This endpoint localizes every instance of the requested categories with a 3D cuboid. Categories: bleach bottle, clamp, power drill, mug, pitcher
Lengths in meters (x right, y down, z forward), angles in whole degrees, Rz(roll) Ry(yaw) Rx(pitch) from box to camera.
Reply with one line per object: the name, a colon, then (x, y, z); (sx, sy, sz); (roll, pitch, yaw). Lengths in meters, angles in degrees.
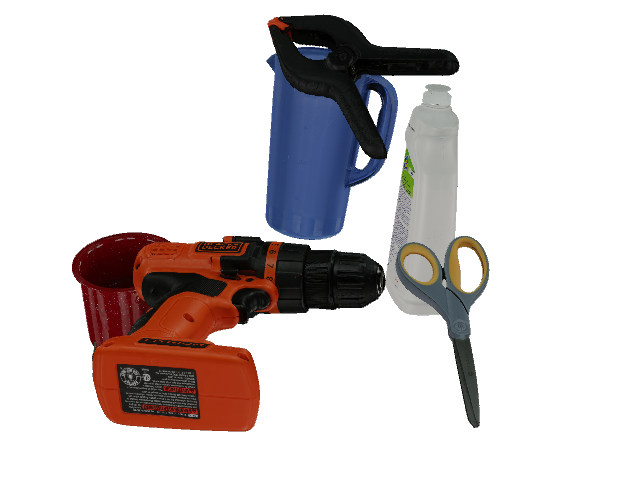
bleach bottle: (0.122, -0.048, 1.204); (0.068, 0.251, 0.102); (-1, 23, -13)
clamp: (0.032, -0.155, 0.933); (0.120, 0.172, 0.039); (-40, -23, -20)
power drill: (-0.057, 0.055, 0.712); (0.184, 0.057, 0.187); (0, 22, 11)
mug: (-0.161, 0.056, 0.936); (0.093, 0.081, 0.117); (-20, 37, -28)
pitcher: (0.002, -0.126, 1.414); (0.144, 0.243, 0.149); (-1, 24, -21)

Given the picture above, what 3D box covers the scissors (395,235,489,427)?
scissors: (0.105, 0.070, 0.948); (0.096, 0.201, 0.016); (13, -40, 4)
